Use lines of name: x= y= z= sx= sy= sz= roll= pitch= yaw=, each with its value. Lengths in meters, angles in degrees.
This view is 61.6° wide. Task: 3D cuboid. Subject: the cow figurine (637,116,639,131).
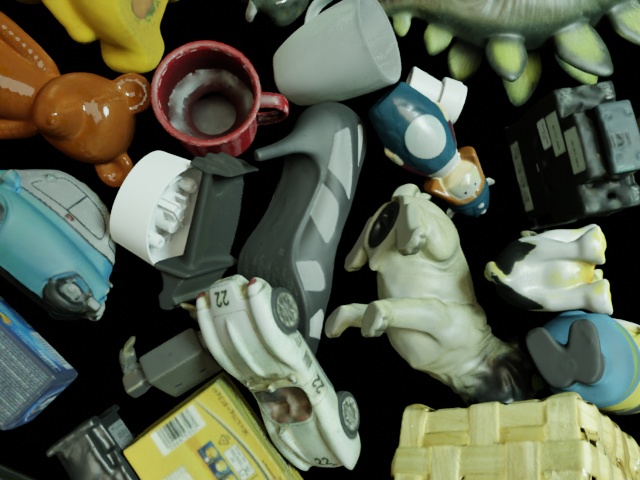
cow figurine: x=0.365 y=-0.044 z=0.520 sx=0.127 sy=0.085 sz=0.195 roll=-19 pitch=88 yaw=-12

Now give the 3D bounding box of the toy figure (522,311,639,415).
toy figure: x=0.236 y=0.107 z=0.461 sx=0.082 sy=0.180 sz=0.089 roll=11 pitch=89 yaw=42

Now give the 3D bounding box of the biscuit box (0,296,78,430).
biscuit box: x=-0.310 y=0.072 z=0.466 sx=0.202 sy=0.059 sz=0.063 roll=44 pitch=81 yaw=2

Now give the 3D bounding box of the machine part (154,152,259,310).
machine part: x=-0.098 y=-0.006 z=0.467 sx=0.039 sy=0.084 sz=0.138 roll=25 pitch=105 yaw=30

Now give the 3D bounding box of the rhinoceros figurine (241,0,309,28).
rhinoceros figurine: x=-0.080 y=-0.281 z=0.503 sx=0.073 sy=0.112 sz=0.190 roll=-28 pitch=71 yaw=-35

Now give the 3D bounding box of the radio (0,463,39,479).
radio: x=-0.285 y=0.229 z=0.414 sx=0.230 sy=0.131 sz=0.073 roll=22 pitch=84 yaw=-1

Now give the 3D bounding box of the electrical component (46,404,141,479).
electrical component: x=-0.170 y=0.205 z=0.454 sx=0.048 sy=0.075 sz=0.119 roll=-36 pitch=83 yaw=-7

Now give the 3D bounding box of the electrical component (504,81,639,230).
electrical component: x=0.230 y=-0.073 z=0.487 sx=0.058 sy=0.134 sz=0.115 roll=-13 pitch=86 yaw=-7

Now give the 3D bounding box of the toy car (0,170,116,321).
toy car: x=-0.234 y=-0.006 z=0.463 sx=0.161 sy=0.109 sz=0.103 roll=40 pitch=64 yaw=-8

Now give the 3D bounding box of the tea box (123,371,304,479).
tea box: x=-0.075 y=0.213 z=0.464 sx=0.098 sy=0.068 sz=0.169 roll=-34 pitch=88 yaw=-6

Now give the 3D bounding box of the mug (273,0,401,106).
mug: x=0.008 y=-0.178 z=0.499 sx=0.107 sy=0.080 sz=0.109 roll=-17 pitch=80 yaw=29

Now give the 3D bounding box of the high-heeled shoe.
high-heeled shoe: x=-0.001 y=-0.002 z=0.512 sx=0.145 sy=0.086 sz=0.248 roll=-22 pitch=115 yaw=-46

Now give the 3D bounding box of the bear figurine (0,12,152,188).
bear figurine: x=-0.259 y=-0.120 z=0.463 sx=0.196 sy=0.132 sz=0.120 roll=25 pitch=106 yaw=3

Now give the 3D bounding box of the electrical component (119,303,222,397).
electrical component: x=-0.123 y=0.098 z=0.473 sx=0.102 sy=0.078 sz=0.045 roll=-34 pitch=64 yaw=-2

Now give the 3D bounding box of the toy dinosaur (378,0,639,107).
toy dinosaur: x=0.240 y=-0.247 z=0.528 sx=0.472 sy=0.105 sz=0.198 roll=-15 pitch=92 yaw=3

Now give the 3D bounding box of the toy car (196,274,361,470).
toy car: x=-0.031 y=0.115 z=0.448 sx=0.074 sy=0.056 sz=0.201 roll=-17 pitch=114 yaw=30

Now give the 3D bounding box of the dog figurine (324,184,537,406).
dog figurine: x=0.124 y=0.057 z=0.493 sx=0.190 sy=0.121 sz=0.172 roll=25 pitch=83 yaw=-17

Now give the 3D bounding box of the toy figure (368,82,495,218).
toy figure: x=0.110 y=-0.076 z=0.506 sx=0.154 sy=0.058 sz=0.064 roll=45 pitch=124 yaw=-13

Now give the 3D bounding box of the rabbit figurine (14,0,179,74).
rabbit figurine: x=-0.233 y=-0.235 z=0.476 sx=0.173 sy=0.162 sz=0.121 roll=20 pitch=94 yaw=16

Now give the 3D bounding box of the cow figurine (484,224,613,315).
cow figurine: x=0.202 y=0.025 z=0.478 sx=0.098 sy=0.167 sz=0.068 roll=-7 pitch=90 yaw=24
